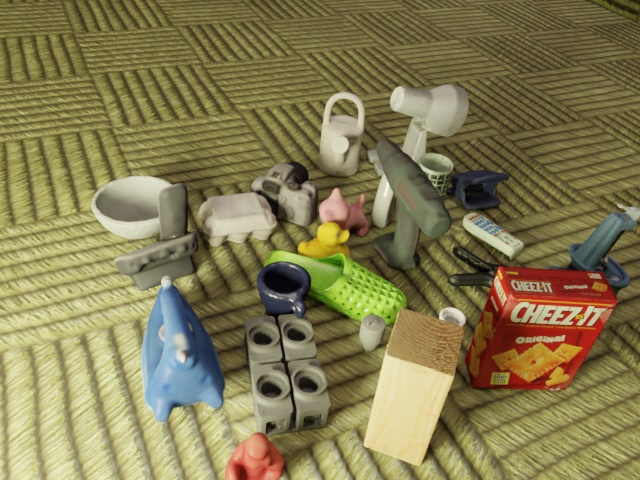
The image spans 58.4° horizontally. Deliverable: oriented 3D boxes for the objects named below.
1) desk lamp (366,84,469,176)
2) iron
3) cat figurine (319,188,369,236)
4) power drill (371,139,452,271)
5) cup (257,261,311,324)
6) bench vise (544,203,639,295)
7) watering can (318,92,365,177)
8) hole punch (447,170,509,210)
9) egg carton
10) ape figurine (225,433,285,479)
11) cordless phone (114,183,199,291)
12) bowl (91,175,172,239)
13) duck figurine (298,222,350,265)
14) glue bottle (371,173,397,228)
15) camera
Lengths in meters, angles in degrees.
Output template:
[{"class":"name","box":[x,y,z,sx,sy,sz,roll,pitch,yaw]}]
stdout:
[{"class":"desk lamp","box":[0.234,-0.271,1.379,0.203,0.214,0.117,-7,41,-16]},{"class":"iron","box":[-0.222,0.137,0.875,0.119,0.141,0.257,-9,42,-19]},{"class":"cat figurine","box":[0.045,-0.055,1.166,0.128,0.118,0.067,-24,48,-32]},{"class":"power drill","box":[0.161,-0.056,1.113,0.076,0.208,0.229,-15,44,-24]},{"class":"cup","box":[-0.056,0.106,0.974,0.092,0.095,0.117,-16,45,-26]},{"class":"bench vise","box":[0.488,0.045,1.029,0.208,0.220,0.121,-23,47,-31]},{"class":"watering can","box":[0.055,-0.250,1.343,0.101,0.194,0.172,-6,41,-15]},{"class":"hole punch","box":[0.364,-0.133,1.328,0.109,0.091,0.101,-10,42,-19]},{"class":"egg carton","box":[-0.167,-0.043,1.158,0.150,0.069,0.107,-9,42,-19]},{"class":"ape figurine","box":[-0.085,0.288,0.752,0.078,0.092,0.076,5,39,-2]},{"class":"cordless phone","box":[-0.292,-0.014,1.014,0.148,0.185,0.094,-25,49,-33]},{"class":"bowl","box":[-0.361,-0.053,1.138,0.167,0.075,0.167,4,39,-3]},{"class":"duck figurine","box":[0.010,0.004,1.114,0.105,0.086,0.077,-3,40,-11]},{"class":"glue bottle","box":[0.145,-0.113,1.207,0.037,0.173,0.078,20,41,16]},{"class":"camera","box":[-0.061,-0.117,1.239,0.143,0.101,0.137,19,41,14]}]
